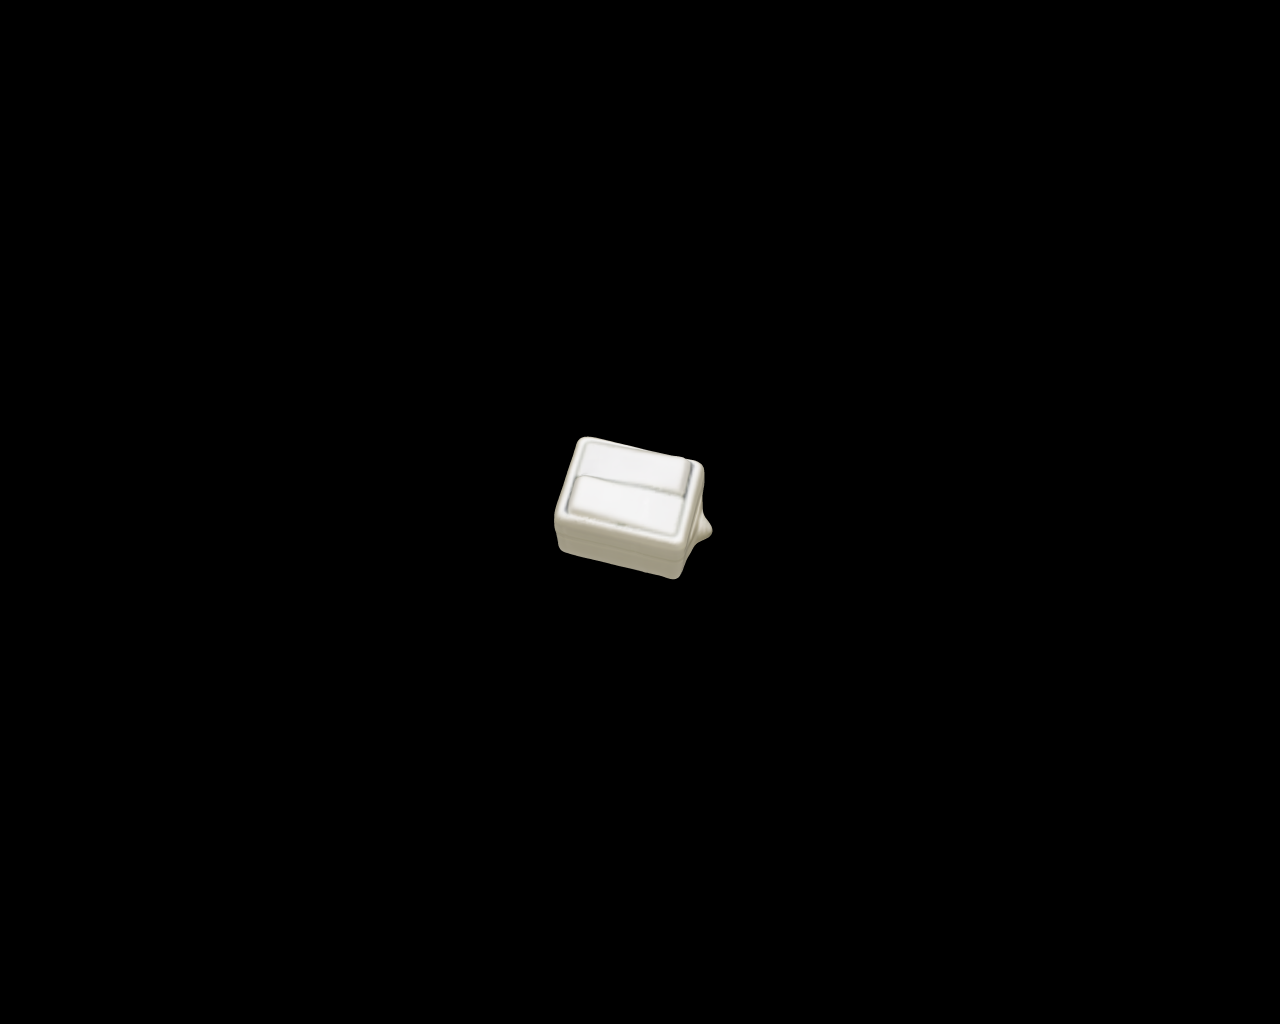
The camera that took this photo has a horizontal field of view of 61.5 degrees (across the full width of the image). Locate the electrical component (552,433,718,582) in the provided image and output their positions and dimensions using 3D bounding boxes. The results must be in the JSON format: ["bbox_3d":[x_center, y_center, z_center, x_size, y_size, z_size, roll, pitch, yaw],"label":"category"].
[{"bbox_3d":[0.001,-0.003,0.650,0.096,0.062,0.061,14,-26,7],"label":"electrical component"}]
